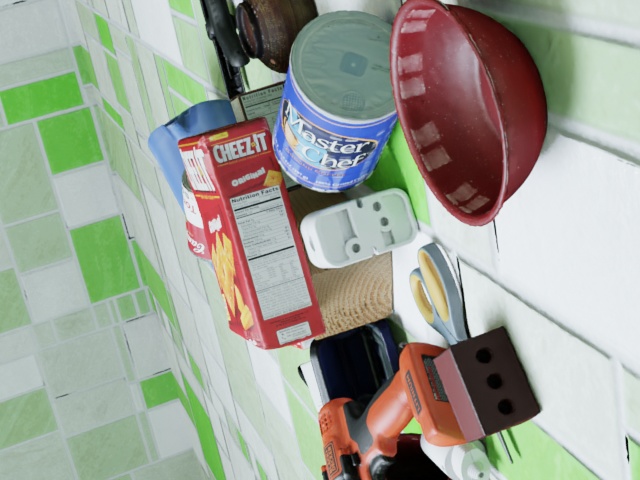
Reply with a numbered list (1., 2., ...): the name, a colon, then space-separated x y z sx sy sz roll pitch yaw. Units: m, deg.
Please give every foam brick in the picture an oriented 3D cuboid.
1. foam brick: 0.135 0.119 0.870 0.051 0.053 0.078 121 129 -70

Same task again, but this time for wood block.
1. wood block: -0.007 0.001 1.149 0.206 0.090 0.090 -125 24 -48

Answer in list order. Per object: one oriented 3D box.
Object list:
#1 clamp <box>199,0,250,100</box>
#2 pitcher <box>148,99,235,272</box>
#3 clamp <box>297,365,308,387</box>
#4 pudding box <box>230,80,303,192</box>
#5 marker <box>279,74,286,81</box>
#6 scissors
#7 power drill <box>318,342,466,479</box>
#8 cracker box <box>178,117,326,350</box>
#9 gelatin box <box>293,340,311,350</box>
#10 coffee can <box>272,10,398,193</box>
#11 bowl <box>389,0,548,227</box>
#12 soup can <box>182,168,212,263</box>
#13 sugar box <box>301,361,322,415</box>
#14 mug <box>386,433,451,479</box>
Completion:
1. clamp: -0.121 -0.265 1.334 0.120 0.039 0.171 145 106 -72
2. pitcher: -0.122 -0.055 1.441 0.243 0.149 0.145 64 147 15
3. clamp: 0.032 0.212 1.351 0.210 0.036 0.165 62 158 27
4. pudding box: -0.033 -0.109 1.114 0.039 0.090 0.113 168 84 -74
5. marker: -0.026 -0.157 1.169 0.020 0.020 0.121 120 130 -70
6. scissors: 0.122 0.100 0.959 0.096 0.016 0.202 162 90 -75
7. power drill: 0.068 0.198 0.995 0.188 0.057 0.184 -49 42 37
8. cracker box: -0.073 -0.007 1.058 0.164 0.072 0.214 -169 62 -74
9. gelatin box: -0.032 0.103 1.460 0.073 0.030 0.089 174 78 -75
10. coffee can: 0.017 -0.115 0.916 0.140 0.102 0.103 111 138 -67
11. bowl: 0.106 -0.093 0.724 0.162 0.055 0.162 162 90 -74
12. soup can: -0.117 -0.033 1.189 0.102 0.068 0.068 91 156 -45
13. sugar box: 0.044 0.215 1.262 0.094 0.048 0.176 -30 75 53
14. mug: 0.095 0.269 1.093 0.117 0.093 0.081 -94 -5 -48
